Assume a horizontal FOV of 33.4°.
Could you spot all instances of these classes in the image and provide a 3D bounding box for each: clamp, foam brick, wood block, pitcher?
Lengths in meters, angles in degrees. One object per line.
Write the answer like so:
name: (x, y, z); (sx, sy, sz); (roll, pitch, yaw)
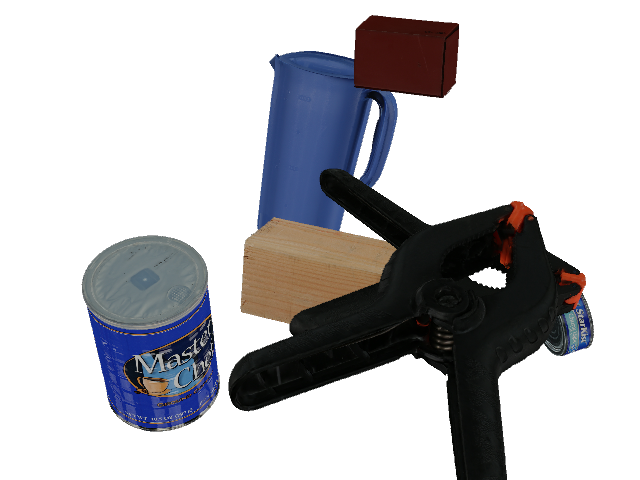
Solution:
clamp: (0.082, 0.027, 0.766); (0.210, 0.164, 0.036); (14, -43, 6)
foam brick: (0.071, -0.153, 0.884); (0.078, 0.051, 0.053); (10, 27, 17)
clamp: (0.058, 0.045, 0.454); (0.120, 0.039, 0.171); (36, 54, 23)
wood block: (0.024, 0.048, 1.186); (0.206, 0.091, 0.090); (13, 23, 17)
pitcher: (-0.002, -0.111, 1.356); (0.144, 0.243, 0.149); (5, 22, -15)

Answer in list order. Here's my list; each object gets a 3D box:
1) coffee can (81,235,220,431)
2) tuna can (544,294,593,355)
coffee can: (-0.142, 0.081, 0.916); (0.103, 0.140, 0.103); (-1, 44, 0)
tuna can: (0.260, 0.081, 1.158); (0.033, 0.086, 0.086); (-17, 3, -11)
